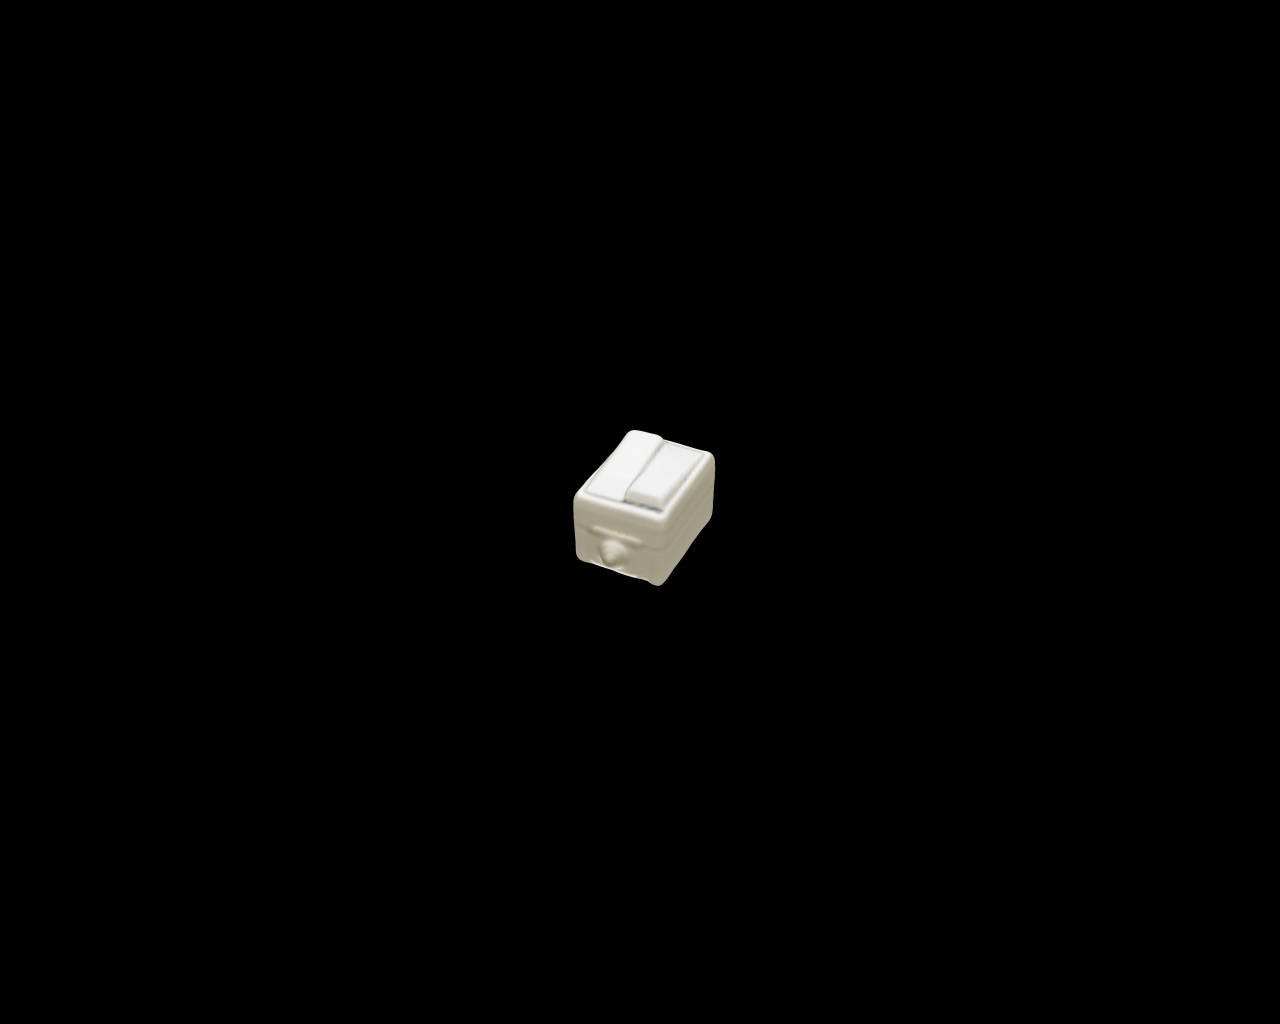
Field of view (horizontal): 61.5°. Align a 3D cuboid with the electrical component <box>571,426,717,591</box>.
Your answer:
[{"bbox_3d":[0.001,-0.003,0.650,0.062,0.061,0.096,17,42,21],"label":"electrical component"}]
